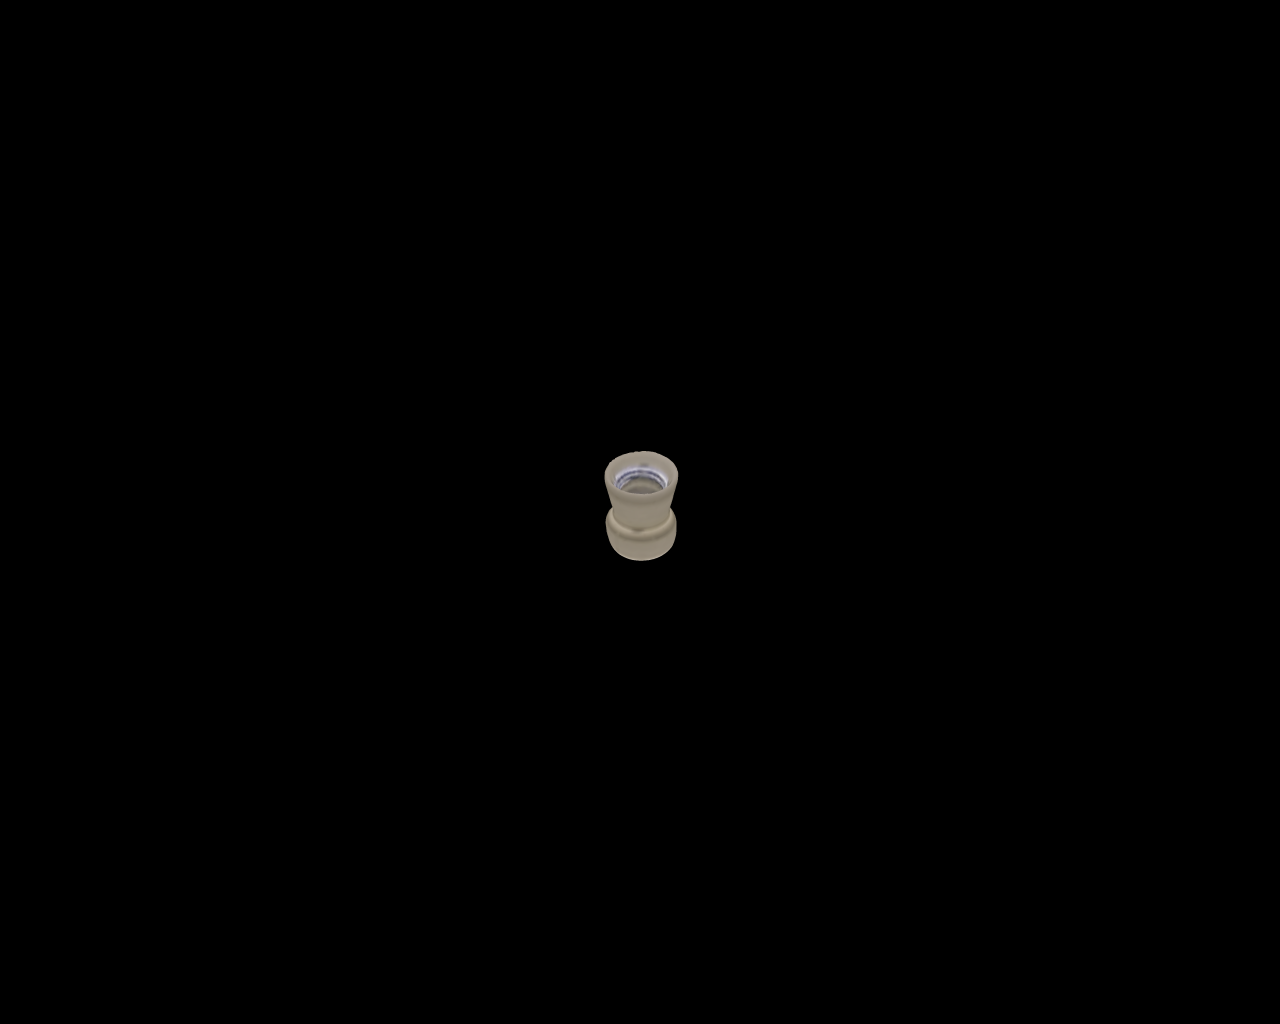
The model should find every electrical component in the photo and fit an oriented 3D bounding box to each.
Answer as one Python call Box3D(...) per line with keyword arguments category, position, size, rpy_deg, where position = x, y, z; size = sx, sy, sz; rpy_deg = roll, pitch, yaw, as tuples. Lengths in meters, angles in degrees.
Box3D(category="electrical component", position=(0.001, -0.003, 0.650), size=(0.045, 0.055, 0.045), rpy_deg=(0, 40, 0))
